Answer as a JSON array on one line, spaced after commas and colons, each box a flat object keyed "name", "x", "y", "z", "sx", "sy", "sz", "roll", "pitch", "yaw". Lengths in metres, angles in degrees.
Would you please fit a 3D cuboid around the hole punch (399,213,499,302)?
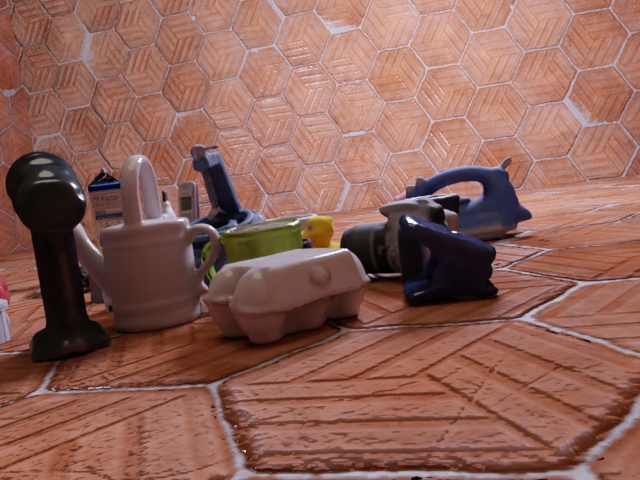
[{"name": "hole punch", "x": 0.135, "y": 0.012, "z": 0.609, "sx": 0.101, "sy": 0.091, "sz": 0.109, "roll": -7, "pitch": 5, "yaw": 6}]

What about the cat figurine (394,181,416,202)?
[{"name": "cat figurine", "x": 0.212, "y": -0.069, "z": 1.240, "sx": 0.067, "sy": 0.118, "sz": 0.127, "roll": -9, "pitch": 6, "yaw": -20}]

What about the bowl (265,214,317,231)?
[{"name": "bowl", "x": -0.083, "y": -0.010, "z": 1.260, "sx": 0.167, "sy": 0.075, "sz": 0.167, "roll": -7, "pitch": 5, "yaw": 1}]

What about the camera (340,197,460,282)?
[{"name": "camera", "x": 0.105, "y": -0.003, "z": 0.765, "sx": 0.136, "sy": 0.101, "sz": 0.143, "roll": -5, "pitch": 6, "yaw": 29}]

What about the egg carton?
[{"name": "egg carton", "x": -0.030, "y": 0.050, "z": 0.556, "sx": 0.151, "sy": 0.069, "sz": 0.107, "roll": -12, "pitch": 7, "yaw": -40}]

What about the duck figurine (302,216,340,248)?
[{"name": "duck figurine", "x": 0.008, "y": 0.003, "z": 0.919, "sx": 0.104, "sy": 0.086, "sz": 0.077, "roll": -7, "pitch": 5, "yaw": 1}]

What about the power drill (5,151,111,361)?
[{"name": "power drill", "x": -0.276, "y": 0.009, "z": 0.592, "sx": 0.076, "sy": 0.208, "sz": 0.229, "roll": -10, "pitch": 6, "yaw": -28}]

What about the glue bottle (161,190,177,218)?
[{"name": "glue bottle", "x": -0.368, "y": -0.035, "z": 1.396, "sx": 0.037, "sy": 0.173, "sz": 0.078, "roll": -5, "pitch": 6, "yaw": 26}]

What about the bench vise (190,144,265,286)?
[{"name": "bench vise", "x": -0.163, "y": -0.044, "z": 0.938, "sx": 0.121, "sy": 0.220, "sz": 0.207, "roll": -7, "pitch": 5, "yaw": 4}]

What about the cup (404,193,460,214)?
[{"name": "cup", "x": 0.166, "y": -0.021, "z": 0.910, "sx": 0.117, "sy": 0.095, "sz": 0.092, "roll": -5, "pitch": 6, "yaw": 25}]

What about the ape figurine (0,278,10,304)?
[{"name": "ape figurine", "x": -0.538, "y": 0.073, "z": 0.913, "sx": 0.078, "sy": 0.092, "sz": 0.075, "roll": -12, "pitch": 7, "yaw": -42}]

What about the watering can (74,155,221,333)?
[{"name": "watering can", "x": -0.206, "y": 0.001, "z": 0.655, "sx": 0.173, "sy": 0.194, "sz": 0.100, "roll": -9, "pitch": 6, "yaw": -20}]

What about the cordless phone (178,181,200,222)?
[{"name": "cordless phone", "x": -0.266, "y": -0.046, "z": 1.311, "sx": 0.147, "sy": 0.185, "sz": 0.094, "roll": -5, "pitch": 6, "yaw": 25}]

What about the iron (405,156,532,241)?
[{"name": "iron", "x": 0.241, "y": -0.067, "z": 1.045, "sx": 0.258, "sy": 0.141, "sz": 0.118, "roll": -7, "pitch": 5, "yaw": 2}]
